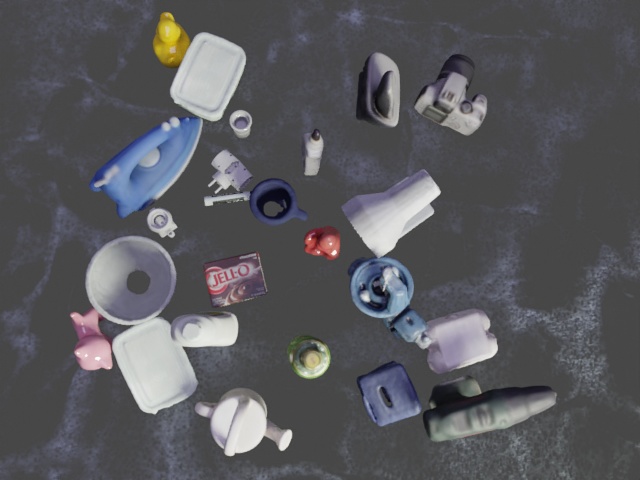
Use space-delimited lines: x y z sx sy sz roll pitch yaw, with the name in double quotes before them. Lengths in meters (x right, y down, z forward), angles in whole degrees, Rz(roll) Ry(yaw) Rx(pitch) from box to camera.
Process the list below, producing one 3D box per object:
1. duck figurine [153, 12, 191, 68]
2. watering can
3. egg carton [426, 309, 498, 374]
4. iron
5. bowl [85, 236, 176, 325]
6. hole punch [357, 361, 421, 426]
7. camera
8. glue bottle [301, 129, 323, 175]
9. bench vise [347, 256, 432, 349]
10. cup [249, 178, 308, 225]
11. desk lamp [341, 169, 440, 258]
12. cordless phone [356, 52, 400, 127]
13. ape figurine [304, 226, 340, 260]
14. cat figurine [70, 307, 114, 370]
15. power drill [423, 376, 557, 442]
"duck figurine" -0.305 -0.410 1.165 0.077 0.086 0.104 -7 83 -6
"watering can" -0.138 0.328 1.029 0.173 0.194 0.101 -2 83 -6
"egg carton" 0.277 0.201 1.152 0.150 0.069 0.107 -17 84 -8
"iron" -0.328 -0.169 1.102 0.118 0.141 0.258 43 81 1
"bowl" -0.355 0.078 1.101 0.167 0.074 0.167 1 82 -6
"hole punch" 0.132 0.302 1.113 0.101 0.091 0.109 -23 85 -8
"camera" 0.292 -0.315 1.206 0.143 0.100 0.137 26 81 -2
"glue bottle" -0.013 -0.183 1.120 0.037 0.173 0.078 -3 83 -6
"bench vise" 0.149 0.107 1.075 0.207 0.219 0.121 34 81 0
"cup" -0.080 -0.063 1.137 0.118 0.095 0.092 24 81 -2
"desk lamp" 0.138 -0.057 1.099 0.203 0.213 0.118 -35 87 -9
"cordless phone" 0.131 -0.317 1.147 0.094 0.185 0.148 1 82 -5
"ape figurine" 0.010 0.004 1.139 0.076 0.092 0.078 -38 87 -9
"cat figurine" -0.426 0.187 1.057 0.067 0.117 0.128 -25 86 -8
"power drill" 0.292 0.308 1.069 0.230 0.208 0.075 -16 84 -8
